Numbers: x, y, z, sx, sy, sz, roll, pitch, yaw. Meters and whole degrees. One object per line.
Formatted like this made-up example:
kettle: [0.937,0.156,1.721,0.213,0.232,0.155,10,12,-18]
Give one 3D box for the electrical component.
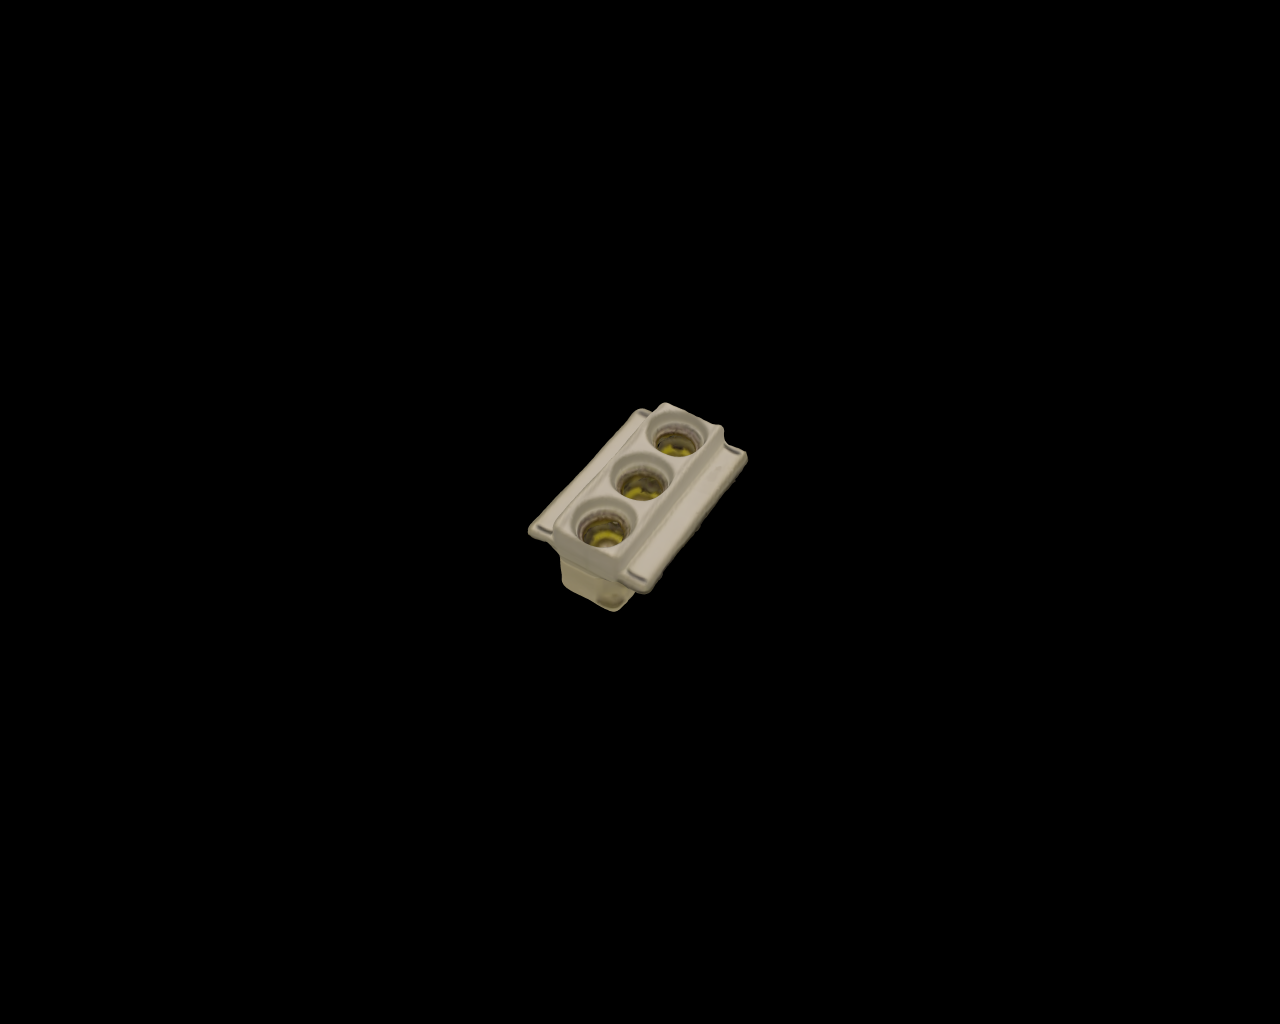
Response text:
electrical component: [0.001,-0.003,0.650,0.079,0.121,0.063,25,-36,20]
